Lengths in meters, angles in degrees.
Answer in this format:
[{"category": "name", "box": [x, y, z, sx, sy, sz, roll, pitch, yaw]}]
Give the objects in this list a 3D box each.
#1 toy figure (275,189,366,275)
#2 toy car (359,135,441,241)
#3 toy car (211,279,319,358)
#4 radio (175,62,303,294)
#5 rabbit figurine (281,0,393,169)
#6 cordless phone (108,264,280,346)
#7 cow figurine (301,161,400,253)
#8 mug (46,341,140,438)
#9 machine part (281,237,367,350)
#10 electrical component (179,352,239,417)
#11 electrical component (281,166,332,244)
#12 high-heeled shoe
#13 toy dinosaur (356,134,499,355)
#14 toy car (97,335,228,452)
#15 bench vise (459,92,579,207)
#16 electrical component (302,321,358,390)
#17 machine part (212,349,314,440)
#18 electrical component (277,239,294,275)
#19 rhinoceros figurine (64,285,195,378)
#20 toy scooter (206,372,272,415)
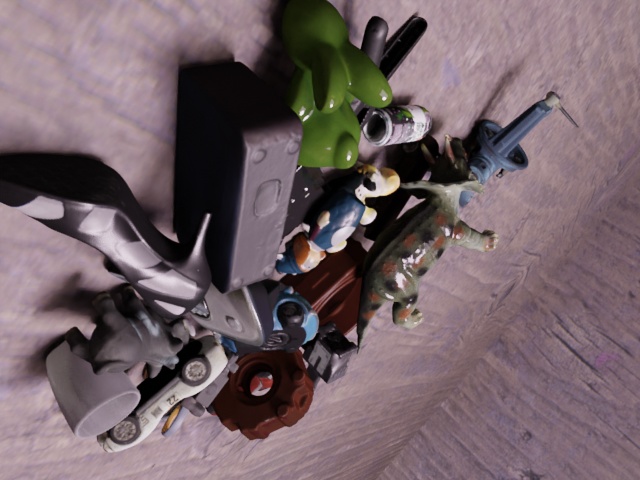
[{"category": "toy figure", "box": [-0.003, -0.003, 0.747, 0.064, 0.058, 0.154, 33, 107, -35]}, {"category": "toy car", "box": [0.133, -0.089, 0.916, 0.089, 0.053, 0.202, 17, 109, -53]}, {"category": "toy car", "box": [-0.087, 0.115, 0.830, 0.162, 0.103, 0.109, -7, 142, -8]}, {"category": "radio", "box": [-0.096, -0.059, 0.582, 0.073, 0.131, 0.229, -21, 142, -34]}, {"category": "rabbit figurine", "box": [-0.008, -0.167, 0.572, 0.121, 0.159, 0.170, -18, 126, -25]}, {"category": "cordless phone", "box": [-0.151, 0.062, 0.659, 0.184, 0.147, 0.088, 31, 74, -50]}, {"category": "cow figurine", "box": [0.041, -0.067, 0.812, 0.167, 0.068, 0.098, -44, 128, -7]}, {"category": "mug", "box": [-0.277, 0.173, 0.658, 0.081, 0.107, 0.109, -42, 161, -2]}, {"category": "machine part", "box": [0.018, 0.104, 0.973, 0.201, 0.087, 0.201, -42, 151, -8]}, {"category": "electrical component", "box": [-0.160, 0.209, 0.790, 0.045, 0.078, 0.102, 44, 68, -25]}, {"category": "electrical component", "box": [-0.054, -0.067, 0.702, 0.115, 0.058, 0.134, -48, 151, -2]}, {"category": "high-heeled shoe", "box": [-0.218, 0.007, 0.529, 0.248, 0.086, 0.145, 15, 118, -30]}, {"category": "toy dinosaur", "box": [0.144, 0.019, 0.874, 0.192, 0.131, 0.404, 34, 96, -35]}, {"category": "toy car", "box": [-0.218, 0.208, 0.738, 0.202, 0.074, 0.056, -40, 116, -11]}, {"category": "bench vise", "box": [0.331, -0.172, 0.980, 0.223, 0.129, 0.240, -21, 160, -49]}, {"category": "electrical component", "box": [0.010, 0.208, 0.928, 0.048, 0.075, 0.119, -15, 134, -42]}, {"category": "machine part", "box": [-0.100, 0.237, 0.895, 0.179, 0.180, 0.056, -41, 146, -10]}, {"category": "electrical component", "box": [-0.032, 0.018, 0.867, 0.094, 0.021, 0.063, -32, 147, -21]}, {"category": "rhinoceros figurine", "box": [-0.218, 0.115, 0.655, 0.073, 0.112, 0.190, -53, 170, 1]}, {"category": "toy scooter", "box": [-0.123, 0.265, 1.000, 0.184, 0.075, 0.135, -38, 149, -8]}]
